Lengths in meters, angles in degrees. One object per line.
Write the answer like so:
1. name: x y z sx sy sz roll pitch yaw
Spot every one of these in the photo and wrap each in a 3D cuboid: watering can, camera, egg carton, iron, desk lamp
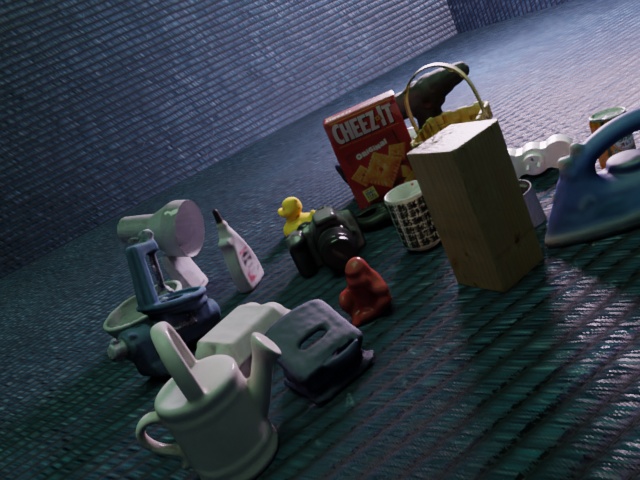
1. watering can: -0.125 0.168 0.641 0.173 0.194 0.100 -37 22 -29
2. camera: 0.010 0.004 1.049 0.143 0.101 0.136 -25 19 3
3. egg carton: -0.113 0.152 0.860 0.107 0.069 0.150 -7 26 43
4. iron: 0.405 -0.102 0.767 0.258 0.142 0.118 -25 19 2
5. desk lamp: -0.326 0.029 1.230 0.202 0.214 0.118 -17 21 23

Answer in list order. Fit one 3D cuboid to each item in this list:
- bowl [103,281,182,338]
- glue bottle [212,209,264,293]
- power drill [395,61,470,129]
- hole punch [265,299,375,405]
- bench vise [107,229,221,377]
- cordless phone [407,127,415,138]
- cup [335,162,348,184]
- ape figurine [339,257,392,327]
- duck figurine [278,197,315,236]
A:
1. bowl: -0.331 0.153 1.122 0.167 0.075 0.167 -22 19 9
2. glue bottle: -0.170 0.016 1.130 0.037 0.173 0.078 -18 21 22
3. power drill: 0.267 -0.280 1.309 0.228 0.209 0.076 -6 27 44
4. hole punch: -0.003 0.137 0.729 0.109 0.091 0.100 -35 21 -25
5. bench vise: -0.272 0.104 0.955 0.121 0.220 0.207 -17 21 22
6. cordless phone: 0.172 -0.257 1.402 0.147 0.185 0.094 -24 19 5
7. cup: 0.098 -0.163 1.386 0.091 0.095 0.118 -15 22 28
8. ape figurine: 0.062 0.067 0.829 0.077 0.092 0.076 -8 26 41
9. duck figurine: -0.052 -0.059 1.313 0.104 0.086 0.078 -11 24 36
